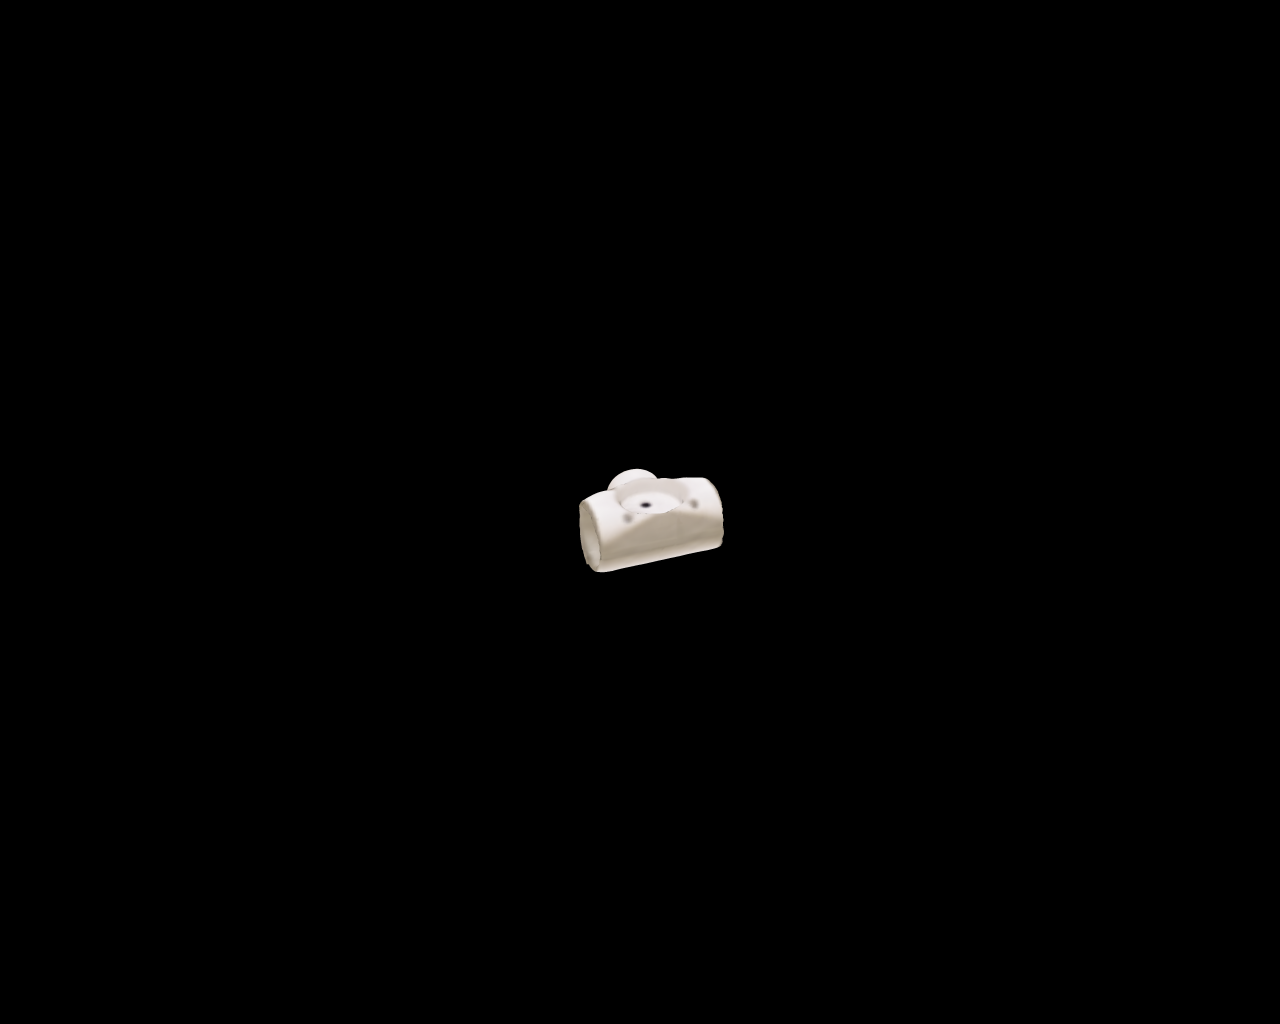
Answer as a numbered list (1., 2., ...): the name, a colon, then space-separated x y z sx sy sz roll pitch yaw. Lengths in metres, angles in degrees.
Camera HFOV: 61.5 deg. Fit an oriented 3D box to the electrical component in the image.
1. electrical component: 0.001 -0.003 0.650 0.077 0.044 0.079 -11 36 -16
